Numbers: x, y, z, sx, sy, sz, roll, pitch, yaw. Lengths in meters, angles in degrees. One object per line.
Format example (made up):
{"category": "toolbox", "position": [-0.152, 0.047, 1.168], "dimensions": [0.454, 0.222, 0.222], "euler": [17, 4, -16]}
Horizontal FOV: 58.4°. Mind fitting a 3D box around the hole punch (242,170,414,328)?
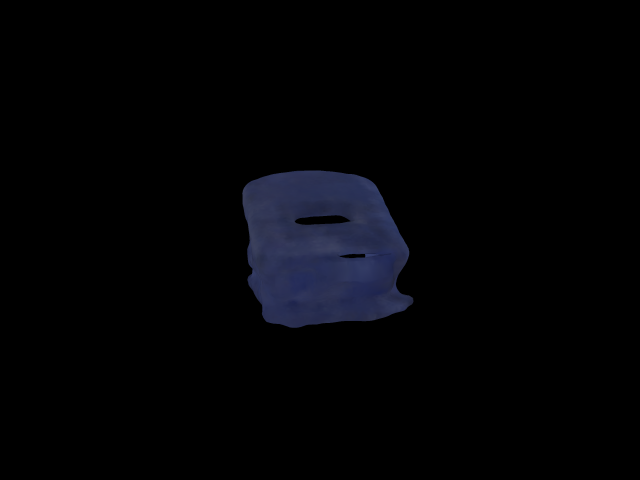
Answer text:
{"category": "hole punch", "position": [0.004, 0.001, 0.400], "dimensions": [0.109, 0.091, 0.101], "euler": [-4, 14, -15]}
